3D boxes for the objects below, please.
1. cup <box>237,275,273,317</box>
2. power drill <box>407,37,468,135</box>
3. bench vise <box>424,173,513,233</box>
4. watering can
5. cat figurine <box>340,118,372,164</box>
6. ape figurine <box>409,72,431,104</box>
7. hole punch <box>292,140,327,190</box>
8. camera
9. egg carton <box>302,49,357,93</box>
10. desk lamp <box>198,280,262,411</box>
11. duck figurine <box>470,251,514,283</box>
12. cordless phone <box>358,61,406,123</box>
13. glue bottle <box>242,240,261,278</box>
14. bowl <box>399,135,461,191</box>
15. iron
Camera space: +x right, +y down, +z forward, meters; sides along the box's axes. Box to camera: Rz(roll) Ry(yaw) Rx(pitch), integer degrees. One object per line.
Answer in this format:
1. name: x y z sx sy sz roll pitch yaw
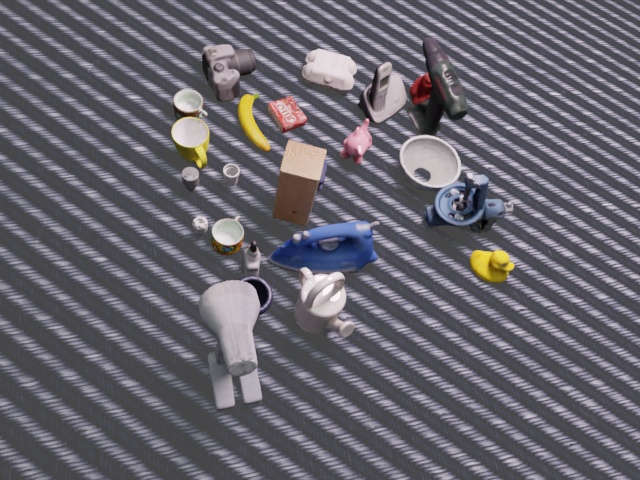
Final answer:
1. cup: -0.151 0.148 1.243 0.092 0.095 0.118 5 62 -8
2. power drill: 0.310 -0.396 1.549 0.076 0.208 0.229 -19 68 -19
3. bench vise: 0.380 -0.105 1.405 0.208 0.219 0.121 -15 66 -17
4. watering can: 0.011 0.130 1.227 0.172 0.194 0.101 35 62 8
5. cat figurine: 0.101 -0.260 1.490 0.067 0.117 0.128 24 61 2
6. ape figurine: 0.300 -0.443 1.638 0.078 0.092 0.076 13 61 -4
7. hole punch: -0.032 -0.190 1.443 0.101 0.091 0.108 1 63 -10
8. camera: -0.238 -0.468 1.542 0.137 0.101 0.143 -18 67 -19
9. egg carton: 0.027 -0.475 1.615 0.150 0.069 0.107 13 61 -4
10. desk lamp: -0.169 0.210 1.140 0.118 0.213 0.203 -9 65 -15
11. duck figurine: 0.427 0.053 1.408 0.104 0.086 0.077 31 62 6
12. cordless phone: 0.184 -0.419 1.550 0.094 0.185 0.148 43 64 13
13. glue bottle: -0.149 0.046 1.251 0.037 0.173 0.078 -1 63 -11
14. bowl: 0.282 -0.190 1.513 0.167 0.074 0.167 5 62 -8
15. iron: 0.012 0.005 1.322 0.259 0.141 0.118 -7 64 -14
